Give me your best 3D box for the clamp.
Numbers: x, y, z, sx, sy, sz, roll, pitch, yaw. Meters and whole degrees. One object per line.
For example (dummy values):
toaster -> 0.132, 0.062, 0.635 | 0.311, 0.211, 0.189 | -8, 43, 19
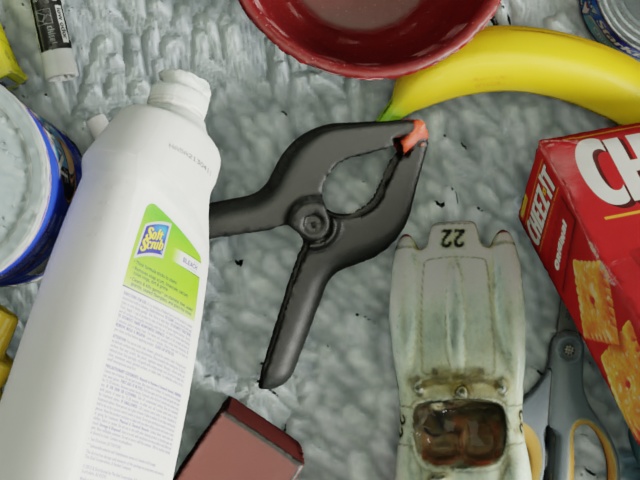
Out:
clamp -> -0.004, 0.001, 0.594 | 0.171, 0.039, 0.120 | -31, 107, 2

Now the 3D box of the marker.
marker -> -0.159, -0.150, 0.604 | 0.020, 0.020, 0.121 | -13, 89, -4

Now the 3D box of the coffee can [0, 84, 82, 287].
coffee can -> -0.176, -0.026, 0.539 | 0.102, 0.140, 0.103 | 0, 88, -3

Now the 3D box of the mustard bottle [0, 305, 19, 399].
mustard bottle -> -0.205, 0.114, 0.513 | 0.096, 0.058, 0.191 | 33, 87, -1

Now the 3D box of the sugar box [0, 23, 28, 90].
sugar box -> -0.240, -0.152, 0.587 | 0.093, 0.048, 0.176 | -24, 91, -4

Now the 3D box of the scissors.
scissors -> 0.124, 0.073, 0.615 | 0.096, 0.016, 0.202 | -8, 89, -3

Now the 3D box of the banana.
banana -> 0.129, -0.087, 0.613 | 0.198, 0.037, 0.070 | 4, 116, 0

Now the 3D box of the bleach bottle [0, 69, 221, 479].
bleach bottle -> -0.094, 0.038, 0.525 | 0.068, 0.102, 0.251 | 5, 72, 28

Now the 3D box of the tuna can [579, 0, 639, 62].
tuna can -> 0.194, -0.144, 0.615 | 0.086, 0.034, 0.086 | 0, 88, -5

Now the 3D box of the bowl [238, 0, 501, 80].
bowl -> 0.025, -0.165, 0.597 | 0.162, 0.055, 0.162 | 0, 88, -3

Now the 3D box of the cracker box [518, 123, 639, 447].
cracker box -> 0.217, 0.029, 0.531 | 0.164, 0.072, 0.214 | -11, 51, -10

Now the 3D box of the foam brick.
foam brick -> -0.044, 0.122, 0.575 | 0.051, 0.078, 0.053 | 34, 85, -1
